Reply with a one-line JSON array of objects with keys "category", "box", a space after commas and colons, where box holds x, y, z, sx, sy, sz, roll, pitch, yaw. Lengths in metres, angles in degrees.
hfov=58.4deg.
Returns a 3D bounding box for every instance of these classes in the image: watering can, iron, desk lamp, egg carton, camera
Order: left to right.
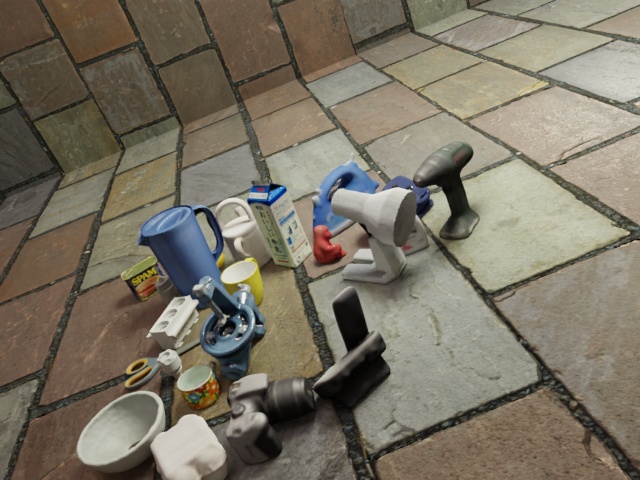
[{"category": "egg carton", "box": [-0.221, 0.365, 0.966, 0.107, 0.069, 0.149, -34, 31, -20]}, {"category": "watering can", "box": [-0.206, -0.025, 1.485, 0.101, 0.194, 0.172, -28, 29, -11]}, {"category": "camera", "box": [-0.084, 0.284, 0.976, 0.136, 0.101, 0.143, -17, 29, 9]}, {"category": "iron", "box": [0.044, -0.116, 1.524, 0.118, 0.142, 0.259, 7, 40, 42]}, {"category": "desk lamp", "box": [0.118, -0.015, 1.227, 0.202, 0.214, 0.118, 2, 37, 37]}]

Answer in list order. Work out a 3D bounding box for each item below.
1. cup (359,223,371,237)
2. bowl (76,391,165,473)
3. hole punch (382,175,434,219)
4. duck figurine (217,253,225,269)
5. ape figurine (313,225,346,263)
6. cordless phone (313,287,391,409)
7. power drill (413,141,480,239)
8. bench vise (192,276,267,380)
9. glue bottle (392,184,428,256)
[{"category": "cup", "box": [0.143, -0.047, 1.387, 0.092, 0.095, 0.117, -38, 33, -27]}, {"category": "bowl", "box": [-0.350, 0.364, 1.050, 0.167, 0.075, 0.167, -16, 29, 10]}, {"category": "hole punch", "box": [0.219, -0.106, 1.441, 0.100, 0.091, 0.109, 8, 40, 42]}, {"category": "duck figurine", "box": [-0.313, 0.049, 1.546, 0.105, 0.086, 0.077, -39, 33, -28]}, {"category": "ape figurine", "box": [0.013, 0.005, 1.392, 0.076, 0.092, 0.077, -22, 29, 0]}, {"category": "cordless phone", "box": [0.036, 0.180, 0.983, 0.093, 0.185, 0.148, 14, 45, 47]}, {"category": "power drill", "box": [0.289, -0.111, 1.279, 0.075, 0.209, 0.230, 2, 37, 37]}, {"category": "bench vise", "box": [-0.196, 0.146, 1.162, 0.121, 0.220, 0.207, -22, 29, 1]}, {"category": "glue bottle", "box": [0.187, -0.049, 1.279, 0.078, 0.173, 0.037, -23, 29, -2]}]
